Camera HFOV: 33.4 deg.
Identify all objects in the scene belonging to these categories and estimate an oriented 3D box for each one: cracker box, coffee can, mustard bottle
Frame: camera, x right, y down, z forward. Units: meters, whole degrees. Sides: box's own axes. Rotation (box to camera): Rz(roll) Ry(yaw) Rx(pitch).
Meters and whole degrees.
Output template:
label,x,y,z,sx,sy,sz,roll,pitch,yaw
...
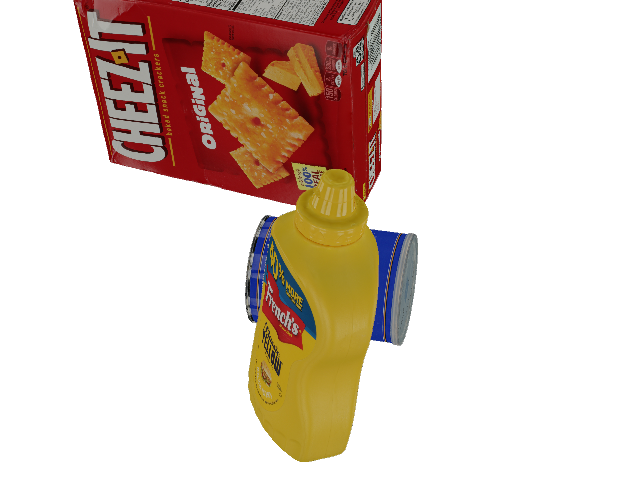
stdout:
label,x,y,z,sx,sy,sz,roll,pitch,yaw
cracker box,-0.064,-0.115,0.790,0.214,0.164,0.072,13,46,16
coffee can,0.012,0.036,0.981,0.140,0.103,0.102,8,1,12
mustard bottle,-0.003,0.039,0.642,0.058,0.192,0.096,-7,42,-21
